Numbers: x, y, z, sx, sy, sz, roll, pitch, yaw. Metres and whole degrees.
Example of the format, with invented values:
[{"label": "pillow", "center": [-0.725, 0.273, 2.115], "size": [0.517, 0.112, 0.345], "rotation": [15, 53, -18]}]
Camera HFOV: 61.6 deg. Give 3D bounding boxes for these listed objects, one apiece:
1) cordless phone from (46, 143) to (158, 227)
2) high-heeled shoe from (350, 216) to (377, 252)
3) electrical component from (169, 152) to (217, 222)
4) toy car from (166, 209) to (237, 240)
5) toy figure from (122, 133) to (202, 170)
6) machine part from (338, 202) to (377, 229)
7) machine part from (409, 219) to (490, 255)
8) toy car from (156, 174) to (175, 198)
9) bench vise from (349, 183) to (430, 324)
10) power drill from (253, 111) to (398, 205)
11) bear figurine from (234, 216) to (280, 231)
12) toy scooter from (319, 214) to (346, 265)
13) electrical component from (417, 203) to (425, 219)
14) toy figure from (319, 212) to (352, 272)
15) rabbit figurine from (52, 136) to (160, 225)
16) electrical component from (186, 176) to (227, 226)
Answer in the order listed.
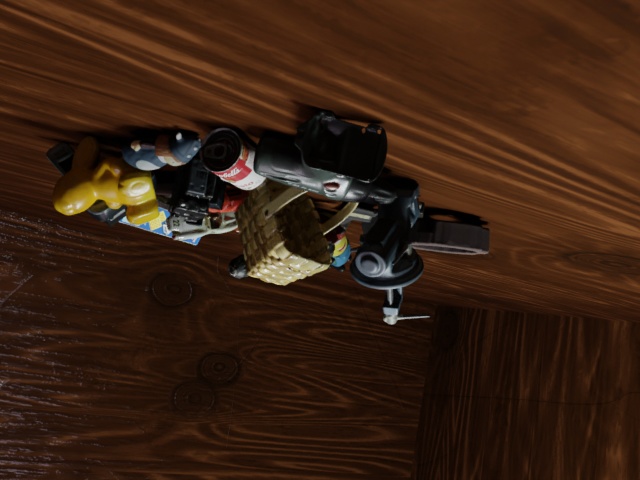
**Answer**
[{"label": "cordless phone", "center": [-0.428, -0.133, 1.057], "size": [0.184, 0.146, 0.088], "rotation": [48, 157, 2]}, {"label": "high-heeled shoe", "center": [0.160, -0.014, 1.222], "size": [0.145, 0.086, 0.248], "rotation": [-12, 168, -20]}, {"label": "electrical component", "center": [-0.219, -0.097, 0.931], "size": [0.058, 0.115, 0.134], "rotation": [9, 169, -22]}, {"label": "toy car", "center": [-0.242, -0.045, 1.126], "size": [0.056, 0.073, 0.201], "rotation": [-3, -174, 30]}, {"label": "toy figure", "center": [-0.253, -0.144, 0.869], "size": [0.155, 0.057, 0.064], "rotation": [3, -162, 32]}, {"label": "machine part", "center": [0.068, -0.053, 1.141], "size": [0.084, 0.039, 0.139], "rotation": [4, 171, -14]}, {"label": "machine part", "center": [0.253, -0.006, 1.088], "size": [0.179, 0.056, 0.179], "rotation": [6, 177, 0]}, {"label": "toy car", "center": [-0.300, -0.113, 1.135], "size": [0.202, 0.053, 0.089], "rotation": [5, -174, 31]}, {"label": "bench vise", "center": [0.122, 0.030, 0.916], "size": [0.129, 0.240, 0.224], "rotation": [1, -149, 15]}, {"label": "power drill", "center": [0.027, -0.104, 0.743], "size": [0.232, 0.086, 0.207], "rotation": [14, 179, -9]}, {"label": "bear figurine", "center": [-0.140, -0.047, 1.254], "size": [0.132, 0.120, 0.196], "rotation": [-30, -135, -27]}, {"label": "toy scooter", "center": [-0.002, -0.003, 1.156], "size": [0.135, 0.075, 0.183], "rotation": [21, 138, 26]}, {"label": "electrical component", "center": [0.166, -0.059, 1.022], "size": [0.063, 0.021, 0.094], "rotation": [9, 172, 12]}, {"label": "toy figure", "center": [0.025, 0.007, 1.284], "size": [0.089, 0.082, 0.180], "rotation": [0, 148, 13]}, {"label": "rabbit figurine", "center": [-0.387, -0.105, 0.952], "size": [0.173, 0.162, 0.121], "rotation": [-19, 158, -13]}, {"label": "electrical component", "center": [-0.221, -0.082, 1.023], "size": [0.075, 0.119, 0.047], "rotation": [7, 171, 5]}]
